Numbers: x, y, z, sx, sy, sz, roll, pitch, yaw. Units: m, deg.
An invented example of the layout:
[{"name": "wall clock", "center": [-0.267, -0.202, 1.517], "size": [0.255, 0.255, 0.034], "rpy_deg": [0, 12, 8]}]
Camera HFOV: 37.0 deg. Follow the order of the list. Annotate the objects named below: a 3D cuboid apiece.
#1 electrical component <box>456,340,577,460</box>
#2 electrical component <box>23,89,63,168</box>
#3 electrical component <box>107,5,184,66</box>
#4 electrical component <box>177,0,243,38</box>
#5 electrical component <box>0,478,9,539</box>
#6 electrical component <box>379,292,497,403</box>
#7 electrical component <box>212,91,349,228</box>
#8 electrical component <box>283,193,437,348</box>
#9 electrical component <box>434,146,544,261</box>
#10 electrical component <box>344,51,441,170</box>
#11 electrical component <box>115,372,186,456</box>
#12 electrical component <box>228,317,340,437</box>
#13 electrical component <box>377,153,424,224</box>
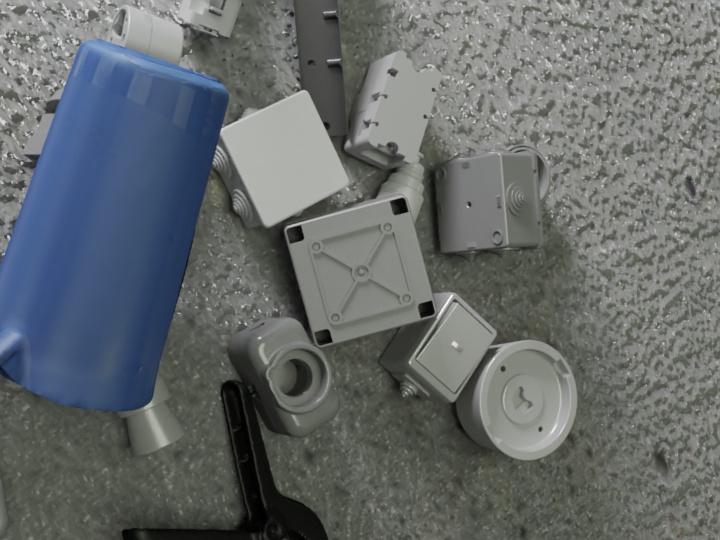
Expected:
[{"name": "electrical component", "center": [0.139, 0.118, 0.994], "size": [0.108, 0.060, 0.108], "rpy_deg": [2, 87, -27]}, {"name": "electrical component", "center": [-0.221, -0.105, 0.823], "size": [0.048, 0.066, 0.055], "rpy_deg": [43, 56, -56]}, {"name": "electrical component", "center": [-0.171, -0.176, 0.853], "size": [0.047, 0.055, 0.055], "rpy_deg": [12, 82, -30]}, {"name": "electrical component", "center": [-0.119, -0.225, 0.875], "size": [0.042, 0.081, 0.063], "rpy_deg": [17, 102, -26]}, {"name": "electrical component", "center": [-0.302, 0.174, 0.762], "size": [0.095, 0.059, 0.053], "rpy_deg": [-10, 92, -28]}, {"name": "electrical component", "center": [0.068, 0.074, 0.960], "size": [0.062, 0.061, 0.096], "rpy_deg": [42, 70, -19]}, {"name": "electrical component", "center": [-0.071, -0.091, 0.902], "size": [0.100, 0.048, 0.099], "rpy_deg": [-30, 101, -26]}, {"name": "electrical component", "center": [0.000, 0.000, 0.909], "size": [0.109, 0.056, 0.108], "rpy_deg": [-15, 95, -1]}, {"name": "electrical component", "center": [0.114, -0.059, 0.971], "size": [0.048, 0.100, 0.099], "rpy_deg": [-4, 89, -41]}, {"name": "electrical component", "center": [0.027, -0.139, 0.952], "size": [0.050, 0.056, 0.089], "rpy_deg": [23, 77, -25]}, {"name": "electrical component", "center": [-0.167, 0.112, 0.844], "size": [0.045, 0.045, 0.055], "rpy_deg": [-24, 98, -26]}, {"name": "electrical component", "center": [-0.061, 0.089, 0.892], "size": [0.054, 0.059, 0.095], "rpy_deg": [-31, 101, -25]}, {"name": "electrical component", "center": [0.038, -0.069, 0.963], "size": [0.040, 0.040, 0.078], "rpy_deg": [28, 75, -24]}]
